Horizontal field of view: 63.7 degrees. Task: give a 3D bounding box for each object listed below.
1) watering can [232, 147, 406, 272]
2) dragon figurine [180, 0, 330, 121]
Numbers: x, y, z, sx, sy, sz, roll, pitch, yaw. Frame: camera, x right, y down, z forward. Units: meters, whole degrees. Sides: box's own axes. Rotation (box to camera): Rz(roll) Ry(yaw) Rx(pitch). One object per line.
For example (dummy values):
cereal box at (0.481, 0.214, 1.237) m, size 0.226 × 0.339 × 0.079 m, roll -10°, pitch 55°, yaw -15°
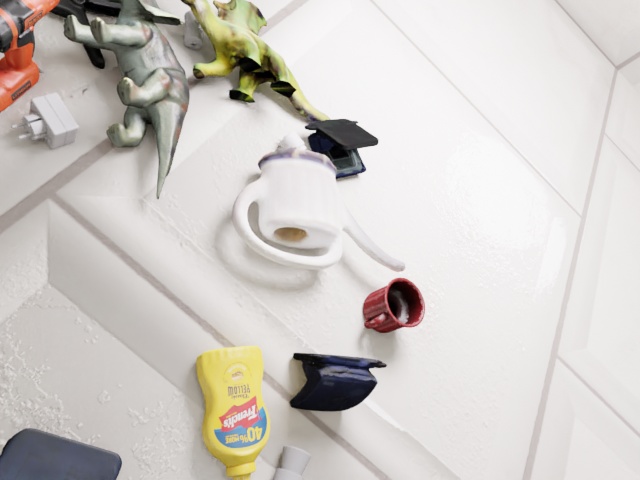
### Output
watering can at (0.003, -0.048, 0.944) m, size 0.347 × 0.229 × 0.102 m, roll 10°, pitch -29°, yaw -29°
dragon figurine at (-0.127, -0.390, 1.031) m, size 0.121 × 0.247 × 0.407 m, roll -25°, pitch -31°, yaw 36°
